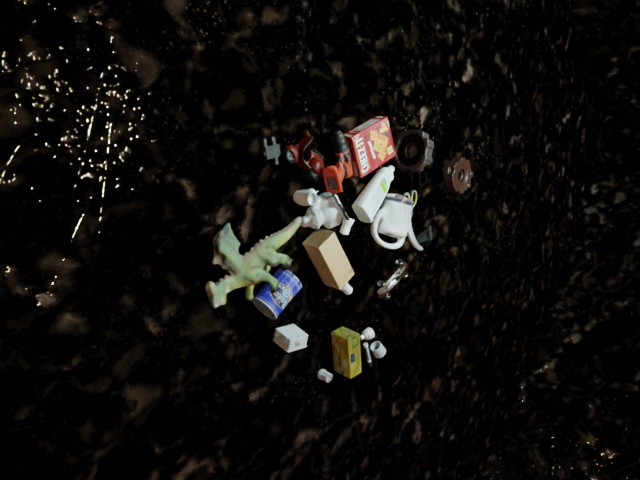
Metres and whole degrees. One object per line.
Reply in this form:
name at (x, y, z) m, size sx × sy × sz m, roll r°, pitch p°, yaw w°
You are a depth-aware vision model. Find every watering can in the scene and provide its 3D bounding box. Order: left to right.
watering can at (0.329, -0.069, 2.105) m, size 0.346 × 0.104 × 0.225 m, roll 12°, pitch 89°, yaw -44°

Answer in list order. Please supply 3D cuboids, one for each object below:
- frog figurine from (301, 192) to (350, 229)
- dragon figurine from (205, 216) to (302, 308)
frog figurine at (0.006, -0.091, 1.815) m, size 0.159 × 0.125 × 0.134 m, roll -27°, pitch 134°, yaw 3°
dragon figurine at (-0.221, 0.040, 1.610) m, size 0.239 × 0.122 × 0.417 m, roll 41°, pitch 62°, yaw -32°
